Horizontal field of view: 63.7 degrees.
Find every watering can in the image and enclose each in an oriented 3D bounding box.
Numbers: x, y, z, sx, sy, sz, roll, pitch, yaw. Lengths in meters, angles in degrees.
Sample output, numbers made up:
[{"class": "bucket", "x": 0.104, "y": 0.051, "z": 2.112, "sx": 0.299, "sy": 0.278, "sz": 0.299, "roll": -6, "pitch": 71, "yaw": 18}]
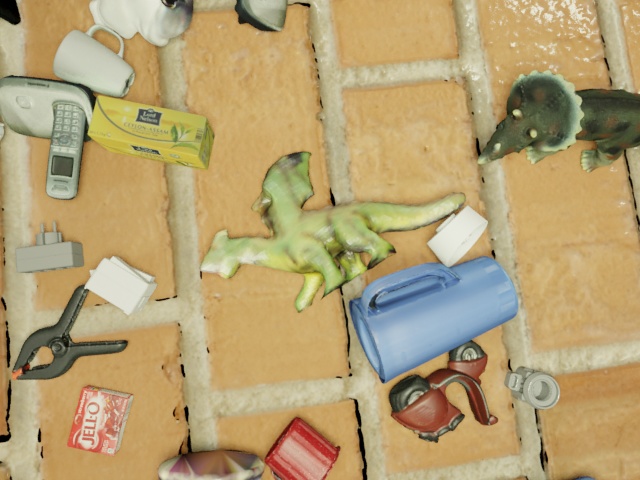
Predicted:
[{"class": "watering can", "x": -0.202, "y": 0.418, "z": 0.727, "sx": 0.347, "sy": 0.103, "sz": 0.225, "roll": 5, "pitch": 84, "yaw": -21}]

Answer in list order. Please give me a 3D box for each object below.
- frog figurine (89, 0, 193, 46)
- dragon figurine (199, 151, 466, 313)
[{"class": "frog figurine", "x": -0.294, "y": -0.382, "z": 0.855, "sx": 0.158, "sy": 0.124, "sz": 0.137, "roll": -25, "pitch": 95, "yaw": 29}, {"class": "dragon figurine", "x": 0.002, "y": -0.041, "z": 0.822, "sx": 0.412, "sy": 0.121, "sz": 0.245, "roll": -33, "pitch": 79, "yaw": -8}]
